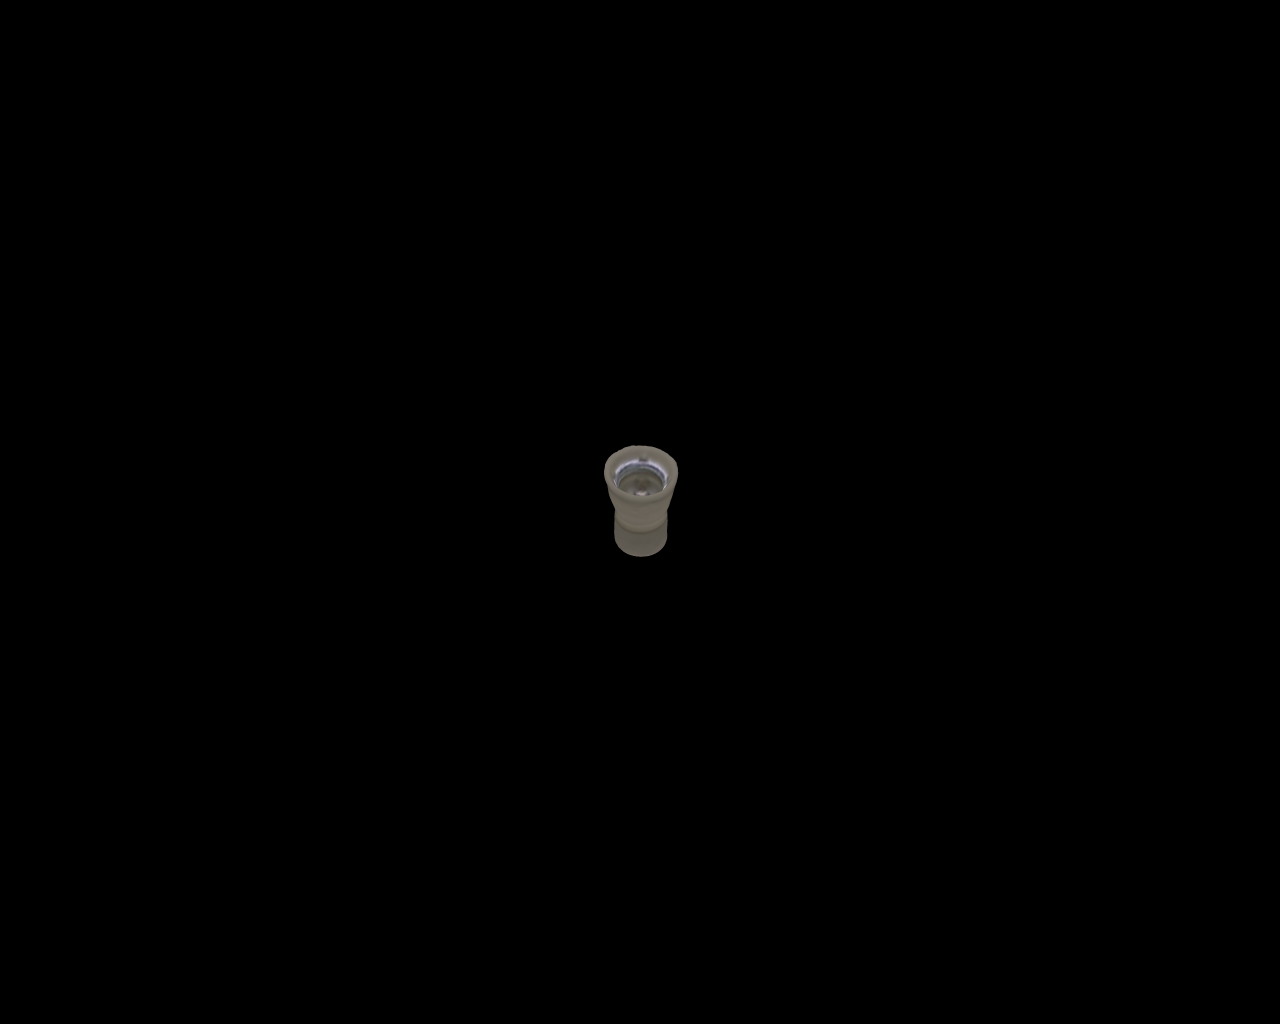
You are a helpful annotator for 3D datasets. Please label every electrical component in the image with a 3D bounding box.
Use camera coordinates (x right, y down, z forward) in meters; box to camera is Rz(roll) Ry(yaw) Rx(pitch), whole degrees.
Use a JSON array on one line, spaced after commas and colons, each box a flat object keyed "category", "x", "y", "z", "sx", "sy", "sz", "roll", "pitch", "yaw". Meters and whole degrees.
[{"category": "electrical component", "x": 0.001, "y": -0.003, "z": 0.650, "sx": 0.044, "sy": 0.044, "sz": 0.065, "roll": 0, "pitch": -43, "yaw": 0}]
